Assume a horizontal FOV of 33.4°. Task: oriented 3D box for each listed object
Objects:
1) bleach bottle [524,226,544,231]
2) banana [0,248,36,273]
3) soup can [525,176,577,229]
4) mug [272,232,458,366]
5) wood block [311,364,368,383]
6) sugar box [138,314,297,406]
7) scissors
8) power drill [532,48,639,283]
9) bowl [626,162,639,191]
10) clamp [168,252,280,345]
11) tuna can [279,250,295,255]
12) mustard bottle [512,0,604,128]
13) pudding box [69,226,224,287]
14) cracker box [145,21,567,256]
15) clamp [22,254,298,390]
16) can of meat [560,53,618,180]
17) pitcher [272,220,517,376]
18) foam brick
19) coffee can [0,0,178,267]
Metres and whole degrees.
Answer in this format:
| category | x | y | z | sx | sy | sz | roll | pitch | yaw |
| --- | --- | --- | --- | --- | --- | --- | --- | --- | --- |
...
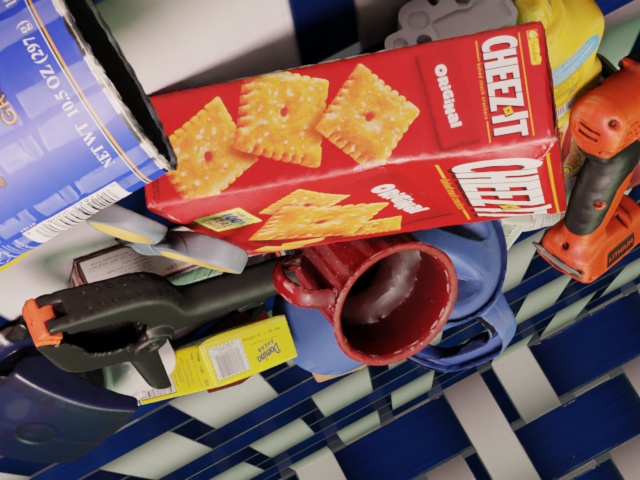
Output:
| category | x | y | z | sx | sy | sz | roll | pitch | yaw |
| --- | --- | --- | --- | --- | --- | --- | --- | --- | --- |
| bleach bottle | 0.274 | -0.106 | 0.996 | 0.251 | 0.068 | 0.102 | -41 | 162 | 31 |
| banana | -0.160 | -0.019 | 0.557 | 0.198 | 0.037 | 0.069 | -35 | 165 | 21 |
| soup can | 0.174 | -0.043 | 0.950 | 0.102 | 0.068 | 0.068 | -8 | 162 | -3 |
| mug | 0.023 | 0.026 | 0.721 | 0.117 | 0.082 | 0.093 | -5 | 120 | -26 |
| wood block | 0.069 | 0.053 | 1.086 | 0.206 | 0.090 | 0.090 | -39 | 162 | 32 |
| sugar box | -0.109 | 0.114 | 0.968 | 0.093 | 0.048 | 0.177 | -16 | 174 | -39 |
| scissors | -0.114 | -0.005 | 0.624 | 0.096 | 0.016 | 0.202 | 24 | 171 | -34 |
| power drill | 0.244 | -0.069 | 0.834 | 0.184 | 0.057 | 0.188 | -30 | 144 | -32 |
| bowl | 0.331 | -0.102 | 1.114 | 0.162 | 0.055 | 0.162 | -26 | 165 | -8 |
| clamp | -0.060 | 0.042 | 0.925 | 0.172 | 0.039 | 0.120 | -33 | 172 | 40 |
| tuna can | -0.005 | 0.001 | 0.800 | 0.033 | 0.086 | 0.086 | -22 | 163 | -18 |
| mustard bottle | 0.144 | -0.123 | 0.717 | 0.096 | 0.058 | 0.191 | -32 | 164 | 5 |
| pudding box | -0.125 | 0.030 | 0.774 | 0.113 | 0.039 | 0.090 | -23 | 161 | -27 |
| cracker box | 0.028 | -0.045 | 0.608 | 0.214 | 0.072 | 0.164 | -8 | 168 | 14 |
| clamp | -0.123 | 0.063 | 0.733 | 0.165 | 0.036 | 0.209 | -42 | 155 | 30 |
| can of meat | 0.199 | -0.093 | 0.880 | 0.083 | 0.057 | 0.102 | -22 | 144 | -13 |
| pitcher | 0.053 | 0.047 | 0.920 | 0.144 | 0.149 | 0.243 | 1 | 160 | -22 |
| foam brick | -0.085 | 0.110 | 1.068 | 0.051 | 0.053 | 0.078 | -10 | 156 | -50 |
| coffee can | -0.141 | -0.037 | 0.411 | 0.140 | 0.103 | 0.102 | -29 | 164 | 1 |
